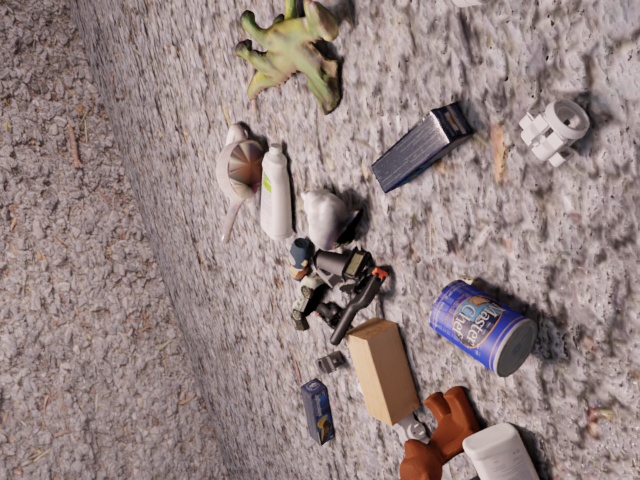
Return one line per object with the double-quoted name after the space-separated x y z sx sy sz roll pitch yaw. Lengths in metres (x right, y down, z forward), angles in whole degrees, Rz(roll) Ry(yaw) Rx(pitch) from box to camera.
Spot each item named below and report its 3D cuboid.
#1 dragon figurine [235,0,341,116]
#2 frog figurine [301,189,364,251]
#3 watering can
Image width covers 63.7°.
-0.055 -0.353 1.069 0.245 0.123 0.403 52 156 12 "dragon figurine"
0.003 -0.057 1.135 0.161 0.124 0.134 38 159 24 "frog figurine"
-0.228 -0.150 1.420 0.225 0.104 0.347 -169 81 -65 "watering can"
